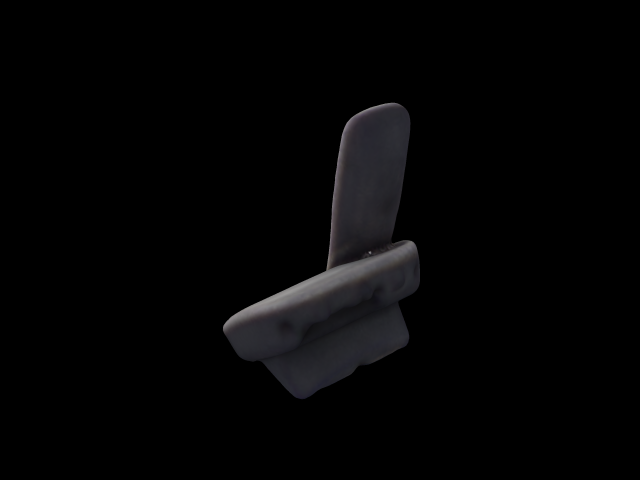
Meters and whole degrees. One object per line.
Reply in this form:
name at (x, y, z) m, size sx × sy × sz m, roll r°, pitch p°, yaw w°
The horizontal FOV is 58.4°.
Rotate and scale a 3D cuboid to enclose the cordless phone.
cordless phone at (0.004, 0.001, 0.400) m, size 0.148 × 0.185 × 0.093 m, roll -24°, pitch 38°, yaw -34°
